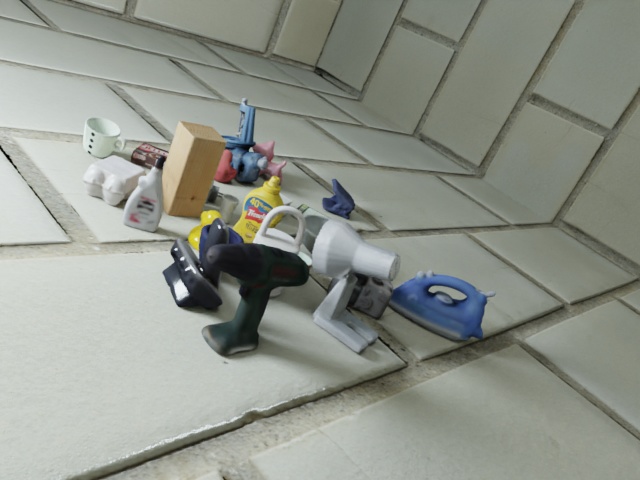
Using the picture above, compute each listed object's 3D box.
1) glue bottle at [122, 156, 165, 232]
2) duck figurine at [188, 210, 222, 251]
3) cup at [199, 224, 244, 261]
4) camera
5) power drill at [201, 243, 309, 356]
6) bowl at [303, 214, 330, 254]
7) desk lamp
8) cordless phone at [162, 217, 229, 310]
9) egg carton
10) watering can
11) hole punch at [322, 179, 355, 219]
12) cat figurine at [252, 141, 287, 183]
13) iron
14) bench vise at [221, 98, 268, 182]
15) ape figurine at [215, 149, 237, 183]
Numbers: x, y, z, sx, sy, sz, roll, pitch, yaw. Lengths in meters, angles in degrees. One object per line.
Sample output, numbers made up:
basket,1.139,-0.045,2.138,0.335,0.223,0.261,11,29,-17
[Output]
glue bottle,-0.361,-0.102,1.216,0.078,0.173,0.037,14,26,-25
duck figurine,-0.244,-0.022,1.276,0.078,0.086,0.104,6,30,-38
cup,-0.211,0.034,1.180,0.092,0.095,0.117,14,26,-25
camera,0.106,0.095,1.364,0.143,0.101,0.137,26,23,2
power drill,-0.126,0.095,0.993,0.230,0.208,0.075,-3,36,-49
bowl,0.014,0.005,1.493,0.167,0.074,0.167,21,24,-10
desk lamp,0.065,0.087,1.197,0.203,0.213,0.118,34,24,18
cordless phone,-0.218,0.024,1.079,0.094,0.185,0.147,3,31,-41
egg carton,-0.468,-0.139,1.316,0.107,0.069,0.150,26,23,0
watering can,-0.090,0.021,1.205,0.101,0.194,0.172,6,30,-38
hole punch,0.068,-0.133,1.818,0.101,0.091,0.108,20,24,-12
cat figurine,-0.162,-0.253,1.804,0.127,0.117,0.067,32,24,14
iron,0.297,0.142,1.406,0.258,0.141,0.118,23,23,-7
bench vise,-0.216,-0.297,1.713,0.207,0.219,0.122,30,24,11
ape figurine,-0.275,-0.216,1.645,0.077,0.092,0.076,33,24,17
